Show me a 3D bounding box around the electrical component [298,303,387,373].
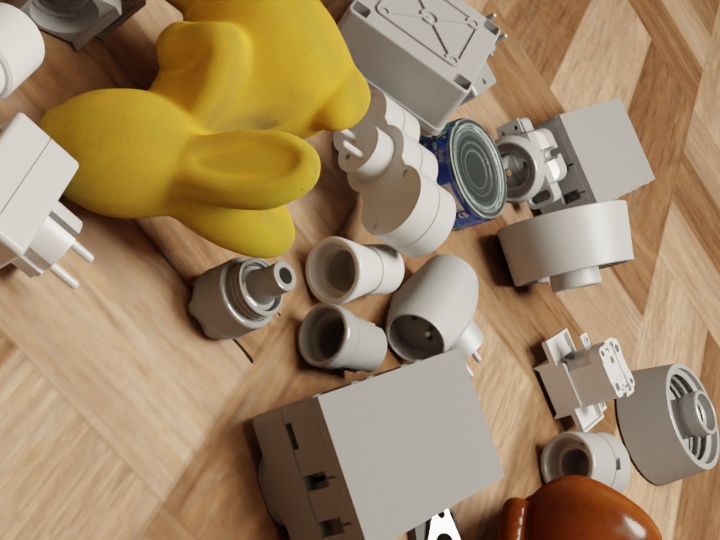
[{"bbox_3d":[-0.010,0.045,0.680,0.046,0.040,0.040,23,54,-50],"label":"electrical component"}]

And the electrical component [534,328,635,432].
[{"bbox_3d":[0.185,0.087,0.878,0.042,0.064,0.081,-22,89,-52],"label":"electrical component"}]

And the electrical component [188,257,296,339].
[{"bbox_3d":[-0.064,0.013,0.610,0.043,0.062,0.043,27,52,-41],"label":"electrical component"}]

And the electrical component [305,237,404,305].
[{"bbox_3d":[0.000,0.000,0.715,0.065,0.044,0.044,-2,73,-56],"label":"electrical component"}]

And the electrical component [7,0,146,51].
[{"bbox_3d":[-0.165,-0.166,0.599,0.081,0.042,0.063,20,55,-45],"label":"electrical component"}]

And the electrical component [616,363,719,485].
[{"bbox_3d":[0.288,0.137,0.981,0.108,0.060,0.108,28,51,-41],"label":"electrical component"}]

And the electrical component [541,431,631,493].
[{"bbox_3d":[0.174,0.152,0.838,0.047,0.055,0.055,14,61,-43],"label":"electrical component"}]

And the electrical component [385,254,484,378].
[{"bbox_3d":[0.061,0.041,0.765,0.079,0.044,0.077,54,38,-16],"label":"electrical component"}]

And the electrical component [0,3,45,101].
[{"bbox_3d":[-0.190,-0.101,0.533,0.040,0.040,0.078,50,40,-21],"label":"electrical component"}]

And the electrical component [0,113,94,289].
[{"bbox_3d":[-0.162,-0.022,0.520,0.077,0.047,0.065,45,42,-27],"label":"electrical component"}]

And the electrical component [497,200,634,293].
[{"bbox_3d":[0.172,-0.015,0.884,0.108,0.108,0.060,-6,82,-52],"label":"electrical component"}]

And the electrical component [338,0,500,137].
[{"bbox_3d":[0.039,-0.172,0.815,0.109,0.056,0.108,35,43,-6],"label":"electrical component"}]

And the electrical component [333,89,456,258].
[{"bbox_3d":[0.011,-0.075,0.732,0.074,0.052,0.138,31,28,-39],"label":"electrical component"}]

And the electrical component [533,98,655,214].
[{"bbox_3d":[0.208,-0.102,1.009,0.150,0.062,0.089,-23,90,-53],"label":"electrical component"}]

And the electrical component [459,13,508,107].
[{"bbox_3d":[0.087,-0.186,0.892,0.083,0.076,0.047,60,37,-9],"label":"electrical component"}]

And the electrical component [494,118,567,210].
[{"bbox_3d":[0.137,-0.088,0.919,0.057,0.058,0.078,-24,90,-56],"label":"electrical component"}]

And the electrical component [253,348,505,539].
[{"bbox_3d":[0.012,0.110,0.652,0.150,0.062,0.089,-11,81,-53],"label":"electrical component"}]
